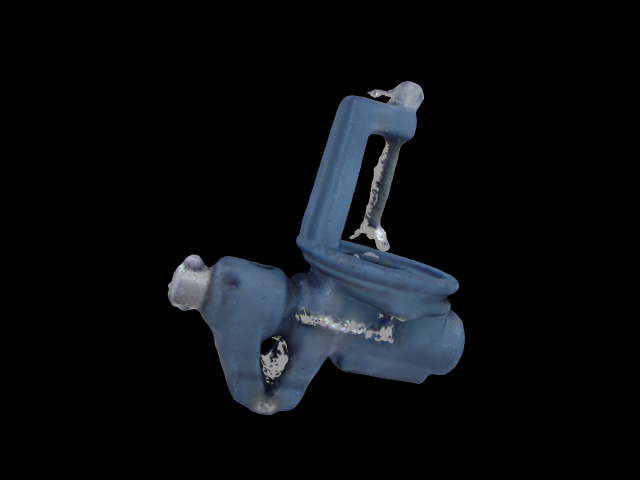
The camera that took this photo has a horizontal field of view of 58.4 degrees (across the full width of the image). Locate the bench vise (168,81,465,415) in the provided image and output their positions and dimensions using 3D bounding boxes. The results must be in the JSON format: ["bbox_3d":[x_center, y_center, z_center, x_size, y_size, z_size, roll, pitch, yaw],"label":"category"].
[{"bbox_3d":[0.010,0.003,0.390,0.208,0.220,0.121,-7,13,-33],"label":"bench vise"}]
